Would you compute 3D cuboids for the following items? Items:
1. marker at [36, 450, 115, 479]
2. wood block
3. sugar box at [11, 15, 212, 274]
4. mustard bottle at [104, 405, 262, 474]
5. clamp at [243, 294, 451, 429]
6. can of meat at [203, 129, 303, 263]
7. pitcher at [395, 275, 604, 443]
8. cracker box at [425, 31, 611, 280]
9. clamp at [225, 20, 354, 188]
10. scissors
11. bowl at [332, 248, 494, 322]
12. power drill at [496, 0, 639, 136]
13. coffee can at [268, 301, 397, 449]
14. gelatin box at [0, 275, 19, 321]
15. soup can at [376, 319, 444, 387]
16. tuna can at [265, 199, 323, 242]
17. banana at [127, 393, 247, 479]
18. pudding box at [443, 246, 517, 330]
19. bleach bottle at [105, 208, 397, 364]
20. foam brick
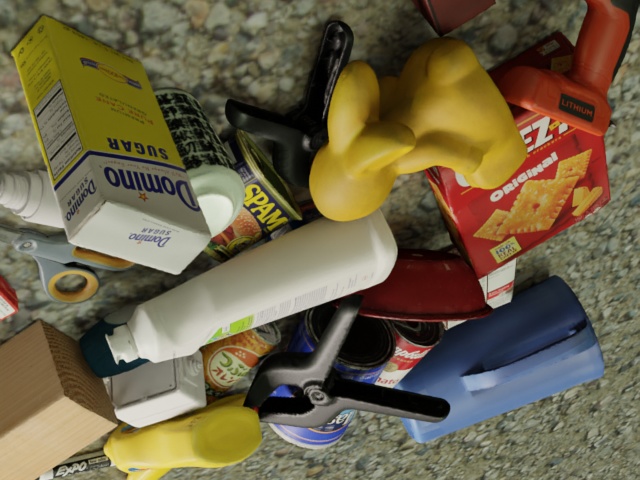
[{"bbox_3d":[-0.270,0.243,1.142,0.120,0.020,0.020,-7,140,-28],"label":"marker"},{"bbox_3d":[-0.301,0.176,0.972,0.206,0.091,0.090,-34,146,6],"label":"wood block"},{"bbox_3d":[-0.139,-0.064,0.706,0.048,0.176,0.093,-45,142,21],"label":"sugar box"},{"bbox_3d":[-0.157,0.207,1.093,0.192,0.058,0.096,-14,176,40],"label":"mustard bottle"},{"bbox_3d":[0.013,0.146,1.047,0.210,0.036,0.164,-29,113,36],"label":"clamp"},{"bbox_3d":[-0.075,-0.034,0.898,0.084,0.057,0.102,-31,145,7],"label":"can of meat"},{"bbox_3d":[0.203,0.146,1.258,0.242,0.145,0.149,-23,137,-4],"label":"pitcher"},{"bbox_3d":[0.189,-0.072,1.024,0.164,0.072,0.213,-30,145,0],"label":"cracker box"},{"bbox_3d":[-0.004,-0.102,0.877,0.120,0.039,0.171,-38,152,-1],"label":"clamp"},{"bbox_3d":[-0.242,0.014,0.875,0.201,0.016,0.096,7,132,-40],"label":"scissors"},{"bbox_3d":[0.094,0.041,1.067,0.161,0.162,0.055,-2,98,-34],"label":"bowl"},{"bbox_3d":[0.210,-0.188,0.852,0.184,0.057,0.188,15,103,-35],"label":"power drill"},{"bbox_3d":[0.007,0.140,1.135,0.102,0.103,0.140,-3,138,-33],"label":"coffee can"},{"bbox_3d":[-0.301,0.049,0.865,0.089,0.030,0.073,-28,144,-2],"label":"gelatin box"},{"bbox_3d":[0.081,0.115,1.177,0.068,0.068,0.102,-2,145,-34],"label":"soup can"},{"bbox_3d":[-0.007,0.001,1.010,0.086,0.034,0.086,-19,144,-15],"label":"tuna can"},{"bbox_3d":[-0.143,0.225,1.193,0.198,0.037,0.069,-32,145,3],"label":"banana"},{"bbox_3d":[0.170,0.043,1.186,0.090,0.039,0.113,-22,143,-10],"label":"pudding box"},{"bbox_3d":[-0.062,0.044,0.919,0.250,0.068,0.103,-22,163,-13],"label":"bleach bottle"},{"bbox_3d":[0.091,-0.204,0.804,0.051,0.053,0.078,-31,147,3],"label":"foam brick"}]
